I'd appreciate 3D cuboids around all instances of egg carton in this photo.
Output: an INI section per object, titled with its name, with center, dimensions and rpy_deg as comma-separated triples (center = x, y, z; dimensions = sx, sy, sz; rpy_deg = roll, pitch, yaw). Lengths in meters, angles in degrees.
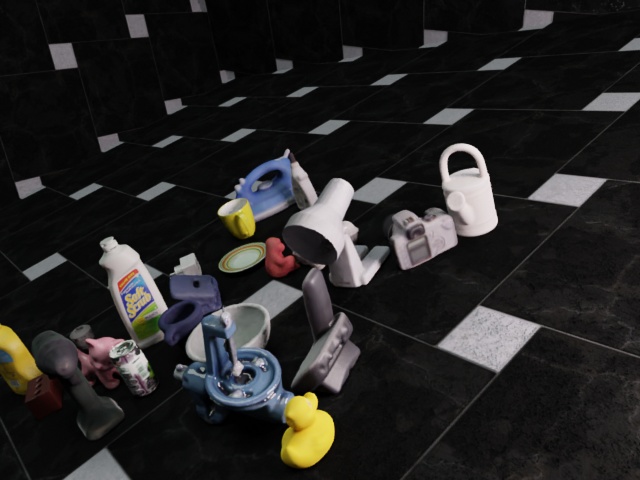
[egg carton]
center = 0.012, 0.005, 1.335
dimensions = 0.150, 0.069, 0.107
rpy_deg = -34, 30, -25

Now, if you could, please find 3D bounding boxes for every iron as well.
[iron]
center = -0.163, -0.152, 1.661
dimensions = 0.259, 0.142, 0.118
rpy_deg = -31, 29, -21

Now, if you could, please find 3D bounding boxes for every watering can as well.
[watering can]
center = 0.310, -0.109, 1.210
dimensions = 0.100, 0.194, 0.173
rpy_deg = -14, 28, 11

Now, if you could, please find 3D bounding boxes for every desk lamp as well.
[desk lamp]
center = 0.034, -0.005, 1.181
dimensions = 0.117, 0.214, 0.204
rpy_deg = 2, 34, 36

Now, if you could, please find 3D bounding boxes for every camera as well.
[camera]
center = 0.198, -0.024, 1.231
dimensions = 0.143, 0.101, 0.136
rpy_deg = -25, 28, -10

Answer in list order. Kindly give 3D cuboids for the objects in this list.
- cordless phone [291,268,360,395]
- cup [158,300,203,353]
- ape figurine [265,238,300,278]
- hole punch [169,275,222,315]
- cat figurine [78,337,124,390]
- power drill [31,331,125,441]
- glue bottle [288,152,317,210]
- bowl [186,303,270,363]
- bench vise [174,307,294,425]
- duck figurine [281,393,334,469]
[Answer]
[cordless phone]
center = -0.011, 0.152, 0.954
dimensions = 0.094, 0.185, 0.148
rpy_deg = -5, 31, 27
[cup]
center = -0.271, 0.191, 1.153
dimensions = 0.091, 0.095, 0.118
rpy_deg = -12, 28, 16
[ape figurine]
center = -0.098, 0.035, 1.327
dimensions = 0.076, 0.092, 0.077
rpy_deg = -25, 28, -9
[hole punch]
center = -0.282, 0.117, 1.302
dimensions = 0.101, 0.091, 0.108
rpy_deg = -23, 27, -6
[cat figurine]
center = -0.445, 0.238, 1.157
dimensions = 0.127, 0.118, 0.067
rpy_deg = -6, 31, 26
[power drill]
center = -0.439, 0.253, 1.026
dimensions = 0.076, 0.209, 0.228
rpy_deg = -36, 31, -28
[glue bottle]
center = -0.053, -0.160, 1.566
dimensions = 0.037, 0.173, 0.077
rpy_deg = -35, 31, -27
[bowl]
center = -0.164, 0.198, 1.092
dimensions = 0.167, 0.075, 0.167
rpy_deg = -15, 28, 9
[bench vise]
center = -0.162, 0.209, 0.911
dimensions = 0.207, 0.220, 0.121
rpy_deg = -13, 28, 14
[duck figurine]
center = -0.028, 0.275, 0.848
dimensions = 0.077, 0.086, 0.105
rpy_deg = -1, 33, 32
